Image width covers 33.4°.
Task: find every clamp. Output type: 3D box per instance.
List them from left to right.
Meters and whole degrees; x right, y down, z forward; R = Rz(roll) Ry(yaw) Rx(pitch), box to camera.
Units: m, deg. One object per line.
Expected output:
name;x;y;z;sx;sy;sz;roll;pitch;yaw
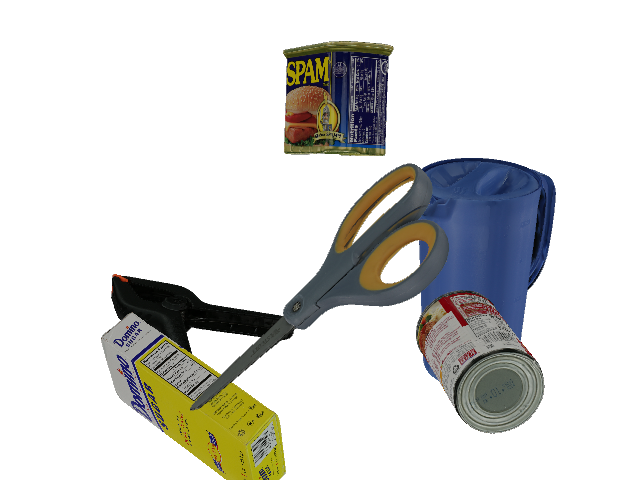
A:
clamp;-0.156;0.084;1.136;0.210;0.036;0.164;18;21;28

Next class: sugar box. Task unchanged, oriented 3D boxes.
sugar box;-0.111;0.143;0.922;0.176;0.093;0.048;27;53;27

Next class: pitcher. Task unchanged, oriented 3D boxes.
pitcher;0.180;0.035;1.189;0.149;0.243;0.145;4;25;11

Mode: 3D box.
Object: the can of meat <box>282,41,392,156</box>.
can of meat;0.011;-0.109;0.840;0.057;0.084;0.102;-1;4;-30

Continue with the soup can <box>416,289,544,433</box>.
soup can;0.116;0.087;0.788;0.068;0.068;0.102;0;21;-11

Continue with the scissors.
scissors;0.002;0.044;0.611;0.016;0.202;0.096;36;5;-34
